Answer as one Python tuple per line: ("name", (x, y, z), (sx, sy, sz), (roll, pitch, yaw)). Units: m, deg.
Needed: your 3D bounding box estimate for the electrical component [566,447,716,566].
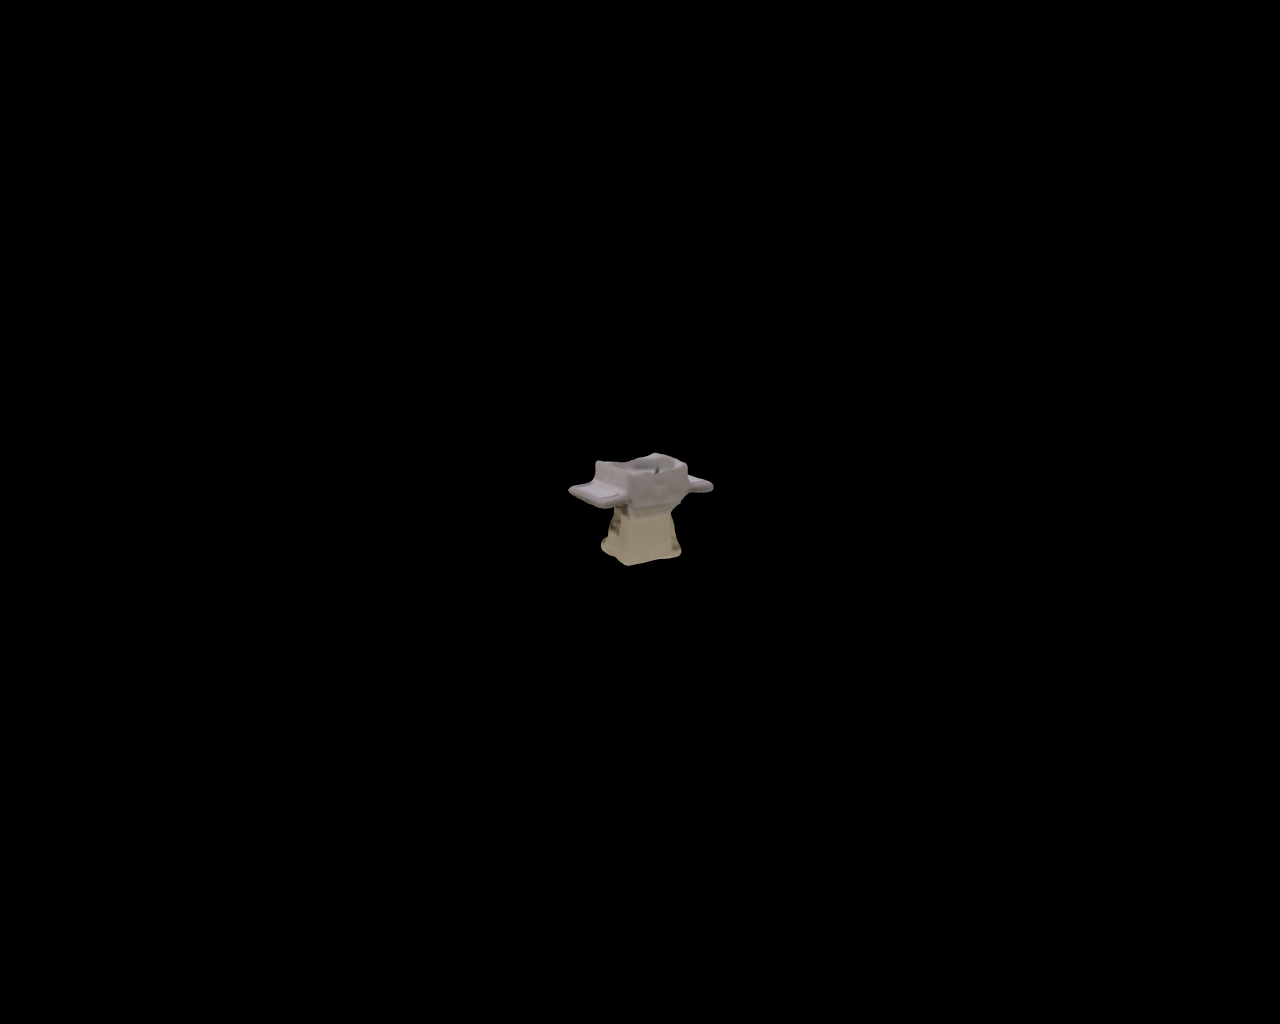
("electrical component", (0.001, -0.003, 0.650), (0.081, 0.063, 0.042), (-9, 19, -29))
